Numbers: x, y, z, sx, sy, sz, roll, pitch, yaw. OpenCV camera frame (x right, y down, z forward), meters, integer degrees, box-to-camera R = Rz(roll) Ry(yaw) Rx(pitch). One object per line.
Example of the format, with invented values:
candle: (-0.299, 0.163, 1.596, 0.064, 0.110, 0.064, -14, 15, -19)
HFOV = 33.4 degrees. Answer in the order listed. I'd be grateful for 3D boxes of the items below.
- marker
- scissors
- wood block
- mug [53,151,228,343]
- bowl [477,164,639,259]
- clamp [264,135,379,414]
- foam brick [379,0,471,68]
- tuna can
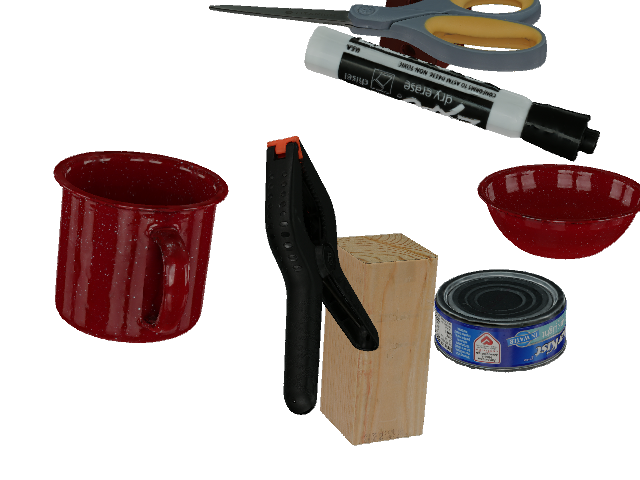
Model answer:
marker: (0.052, -0.059, 0.427, 0.121, 0.020, 0.020, 21, 5, 13)
scissors: (0.043, -0.138, 0.637, 0.202, 0.016, 0.096, 18, 42, 24)
wood block: (0.062, 0.105, 1.160, 0.090, 0.206, 0.091, -4, 19, -23)
mug: (-0.096, 0.008, 0.575, 0.093, 0.081, 0.117, -3, 24, -30)
bowl: (0.234, -0.025, 1.043, 0.162, 0.055, 0.162, -1, 23, 0)
clamp: (-0.003, 0.020, 0.867, 0.036, 0.210, 0.164, -9, 2, 24)
foam brick: (0.083, -0.174, 0.820, 0.053, 0.078, 0.051, 29, 53, 19)
tuna can: (0.117, 0.050, 0.695, 0.086, 0.034, 0.086, -3, 23, 1)
